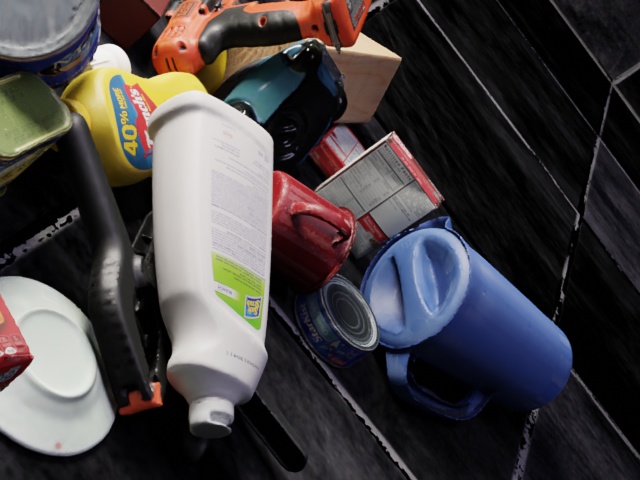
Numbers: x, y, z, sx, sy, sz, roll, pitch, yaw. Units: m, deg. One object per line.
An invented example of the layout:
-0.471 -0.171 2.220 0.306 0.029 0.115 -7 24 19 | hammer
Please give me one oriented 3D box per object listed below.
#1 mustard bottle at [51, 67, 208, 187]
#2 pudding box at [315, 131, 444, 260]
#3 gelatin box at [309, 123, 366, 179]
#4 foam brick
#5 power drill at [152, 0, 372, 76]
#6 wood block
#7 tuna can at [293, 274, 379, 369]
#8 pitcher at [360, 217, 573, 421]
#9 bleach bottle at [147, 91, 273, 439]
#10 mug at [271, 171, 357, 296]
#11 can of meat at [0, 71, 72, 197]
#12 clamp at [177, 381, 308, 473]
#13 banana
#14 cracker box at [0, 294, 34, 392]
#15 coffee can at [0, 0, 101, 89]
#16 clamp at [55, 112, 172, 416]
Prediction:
-0.159 -0.092 0.870 0.191 0.058 0.096 -9 86 -59 | mustard bottle
0.058 -0.044 1.107 0.090 0.114 0.039 54 25 -4 | pudding box
0.025 -0.090 1.200 0.073 0.030 0.089 52 25 -9 | gelatin box
-0.176 -0.227 1.007 0.053 0.051 0.078 43 29 -19 | foam brick
-0.050 -0.215 0.993 0.184 0.188 0.057 -73 149 -48 | power drill
-0.008 -0.186 1.161 0.091 0.090 0.205 35 20 21 | wood block
0.016 0.075 0.995 0.086 0.034 0.086 38 31 -29 | tuna can
0.158 0.102 1.109 0.242 0.149 0.145 34 18 -40 | pitcher
-0.082 0.019 0.779 0.102 0.068 0.251 28 48 -39 | bleach bottle
-0.021 -0.010 0.950 0.081 0.117 0.093 33 68 -28 | mug
-0.224 -0.062 0.707 0.057 0.084 0.102 52 27 -6 | can of meat
-0.068 0.105 0.819 0.120 0.039 0.171 30 36 -42 | clamp
-0.123 -0.184 1.059 0.069 0.037 0.197 44 29 -22 | banana
-0.271 0.004 0.570 0.214 0.072 0.164 59 27 10 | cracker box
-0.207 -0.166 0.754 0.103 0.102 0.140 52 -10 -7 | coffee can
-0.142 0.020 0.764 0.164 0.036 0.210 55 21 -52 | clamp
